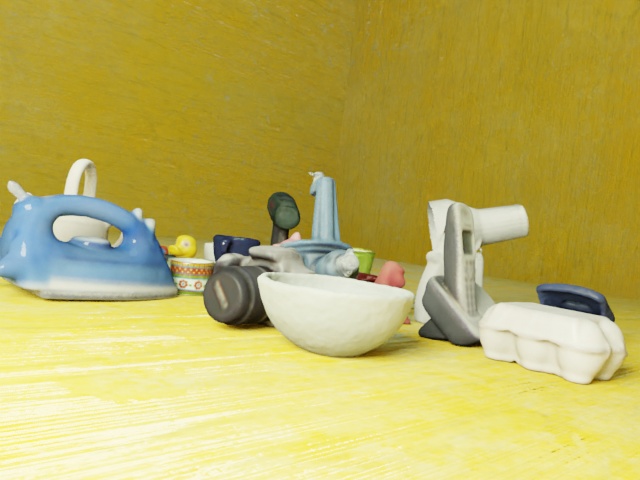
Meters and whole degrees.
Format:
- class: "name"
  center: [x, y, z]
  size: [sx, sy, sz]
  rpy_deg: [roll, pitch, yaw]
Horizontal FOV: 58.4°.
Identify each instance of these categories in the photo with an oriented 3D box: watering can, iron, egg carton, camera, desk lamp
- class: "watering can"
  center: [-0.394, -0.034, 0.911]
  size: [0.173, 0.194, 0.100]
  rpy_deg: [6, 1, -23]
- class: "iron"
  center: [-0.304, 0.006, 0.778]
  size: [0.259, 0.141, 0.118]
  rpy_deg: [6, 1, -43]
- class: "egg carton"
  center: [0.264, 0.114, 0.657]
  size: [0.108, 0.069, 0.149]
  rpy_deg: [6, 1, -42]
- class: "camera"
  center: [-0.087, 0.054, 0.703]
  size: [0.142, 0.101, 0.137]
  rpy_deg: [8, 1, 32]
- class: "desk lamp"
  center: [0.280, 0.037, 1.013]
  size: [0.203, 0.213, 0.118]
  rpy_deg: [7, 1, 5]

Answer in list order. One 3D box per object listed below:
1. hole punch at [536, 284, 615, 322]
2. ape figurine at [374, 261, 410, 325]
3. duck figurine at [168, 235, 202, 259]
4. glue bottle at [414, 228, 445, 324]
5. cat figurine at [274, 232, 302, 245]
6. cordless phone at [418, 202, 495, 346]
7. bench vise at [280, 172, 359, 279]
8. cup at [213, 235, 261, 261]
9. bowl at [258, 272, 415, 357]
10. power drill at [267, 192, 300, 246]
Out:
- class: "hole punch"
  center: [0.394, 0.115, 0.894]
  size: [0.108, 0.091, 0.101]
  rpy_deg: [8, 1, 41]
- class: "ape figurine"
  center: [0.109, 0.079, 0.891]
  size: [0.076, 0.092, 0.078]
  rpy_deg: [7, 1, 15]
- class: "duck figurine"
  center: [-0.256, 0.034, 1.100]
  size: [0.077, 0.086, 0.105]
  rpy_deg: [7, 1, 26]
- class: "glue bottle"
  center: [0.197, 0.049, 0.918]
  size: [0.078, 0.173, 0.037]
  rpy_deg: [6, 1, -29]
- class: "cat figurine"
  center: [-0.037, 0.044, 1.140]
  size: [0.128, 0.118, 0.067]
  rpy_deg: [7, 1, -13]
- class: "cordless phone"
  center: [0.205, 0.046, 0.783]
  size: [0.093, 0.185, 0.148]
  rpy_deg: [8, 1, 34]
- class: "bench vise"
  center: [0.017, 0.004, 0.873]
  size: [0.122, 0.220, 0.206]
  rpy_deg: [6, 1, -39]
- class: "cup"
  center: [-0.168, 0.041, 1.098]
  size: [0.091, 0.095, 0.118]
  rpy_deg: [7, 1, 10]
- class: "bowl"
  center: [0.014, 0.081, 0.610]
  size: [0.167, 0.075, 0.167]
  rpy_deg: [7, 1, 0]
- class: "power drill"
  center: [-0.098, -0.012, 1.342]
  size: [0.076, 0.208, 0.229]
  rpy_deg: [7, 1, -14]
